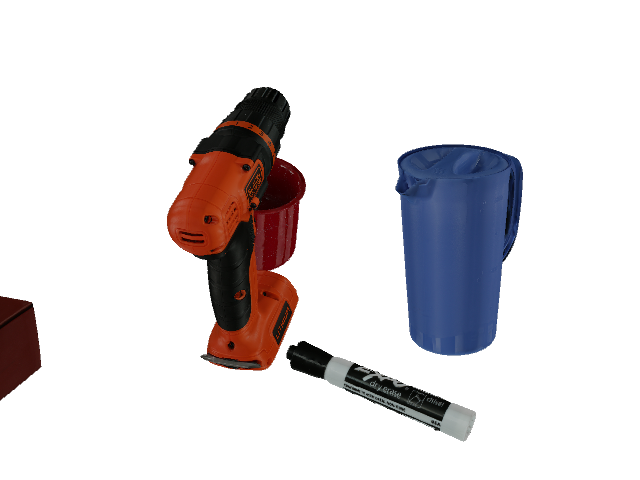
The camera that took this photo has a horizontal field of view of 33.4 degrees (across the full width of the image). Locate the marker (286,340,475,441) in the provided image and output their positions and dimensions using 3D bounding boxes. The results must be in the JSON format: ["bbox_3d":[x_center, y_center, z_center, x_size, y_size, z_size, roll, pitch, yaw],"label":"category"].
[{"bbox_3d":[0.034,0.089,0.643,0.121,0.020,0.020,20,7,19],"label":"marker"}]

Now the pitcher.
[{"bbox_3d":[0.170,0.009,1.301,0.149,0.243,0.145,1,23,9],"label":"pitcher"}]

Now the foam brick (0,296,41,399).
[{"bbox_3d":[-0.233,0.076,0.715,0.053,0.051,0.078,9,28,24],"label":"foam brick"}]

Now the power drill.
[{"bbox_3d":[-0.059,-0.006,0.840,0.057,0.187,0.184,6,40,18],"label":"power drill"}]

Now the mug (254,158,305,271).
[{"bbox_3d":[-0.074,-0.021,1.029,0.117,0.081,0.093,-14,44,-21],"label":"mug"}]
